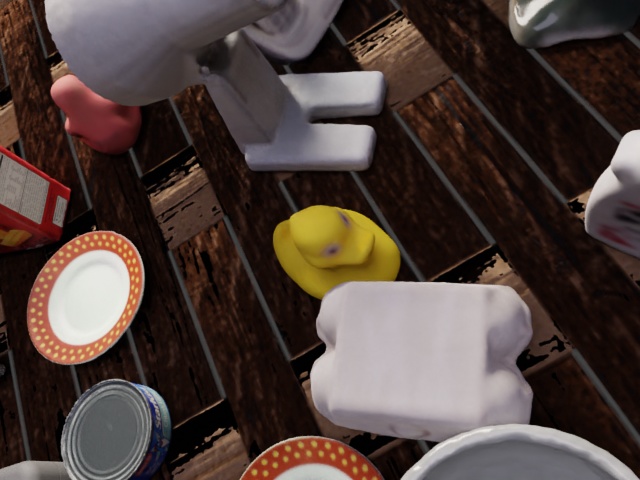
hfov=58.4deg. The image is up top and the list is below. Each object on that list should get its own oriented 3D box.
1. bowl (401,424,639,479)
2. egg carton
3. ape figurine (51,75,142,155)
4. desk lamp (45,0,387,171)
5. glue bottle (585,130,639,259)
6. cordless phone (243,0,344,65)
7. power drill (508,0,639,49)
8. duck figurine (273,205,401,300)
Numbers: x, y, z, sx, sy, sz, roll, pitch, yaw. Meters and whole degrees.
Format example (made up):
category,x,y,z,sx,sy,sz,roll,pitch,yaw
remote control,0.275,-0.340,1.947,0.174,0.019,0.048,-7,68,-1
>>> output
category,x,y,z,sx,sy,sz,roll,pitch,yaw
bowl,0.117,0.193,0.324,0.167,0.075,0.167,-8,66,18
egg carton,0.066,0.081,0.393,0.150,0.070,0.107,-1,68,21
ape figurine,-0.231,-0.133,0.582,0.077,0.092,0.076,-23,62,11
desk lamp,-0.072,-0.150,0.459,0.202,0.214,0.118,3,70,22
glue bottle,0.199,-0.034,0.330,0.078,0.173,0.037,22,78,27
cordless phone,-0.048,-0.266,0.514,0.093,0.185,0.148,19,77,27
power drill,0.176,-0.235,0.403,0.229,0.209,0.075,-6,67,19
duck figurine,0.004,0.002,0.440,0.104,0.086,0.077,15,75,26
